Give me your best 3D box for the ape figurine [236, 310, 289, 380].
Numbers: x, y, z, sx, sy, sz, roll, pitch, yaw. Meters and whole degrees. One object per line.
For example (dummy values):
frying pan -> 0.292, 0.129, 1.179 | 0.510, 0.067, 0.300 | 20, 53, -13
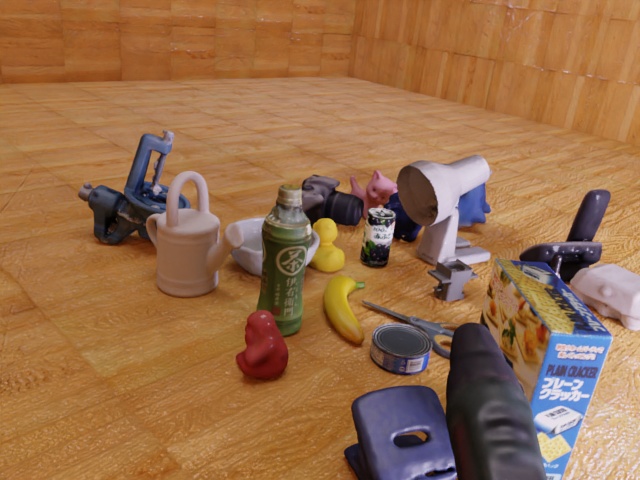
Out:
ape figurine -> -0.077, 0.131, 0.743 | 0.076, 0.092, 0.078 | 12, 24, 13

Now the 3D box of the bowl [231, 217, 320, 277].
bowl -> -0.086, 0.022, 1.015 | 0.167, 0.075, 0.167 | 6, 23, -2

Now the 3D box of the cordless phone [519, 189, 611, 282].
cordless phone -> 0.481, -0.015, 1.112 | 0.148, 0.185, 0.094 | -2, 25, -19

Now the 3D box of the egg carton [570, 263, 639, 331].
egg carton -> 0.527, 0.096, 1.014 | 0.107, 0.069, 0.149 | -10, 28, -33

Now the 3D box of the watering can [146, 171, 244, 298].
watering can -> -0.203, -0.014, 0.916 | 0.173, 0.194, 0.101 | 7, 23, 2

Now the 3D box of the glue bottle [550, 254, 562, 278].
glue bottle -> 0.318, 0.099, 0.820 | 0.037, 0.173, 0.078 | 14, 25, 17

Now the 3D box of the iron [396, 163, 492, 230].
iron -> 0.278, -0.121, 1.357 | 0.257, 0.141, 0.119 | 15, 25, 18

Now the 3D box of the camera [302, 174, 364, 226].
camera -> 0.019, -0.079, 1.242 | 0.136, 0.101, 0.143 | 15, 25, 18

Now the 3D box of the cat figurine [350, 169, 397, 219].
cat figurine -> 0.119, -0.111, 1.321 | 0.127, 0.118, 0.067 | 22, 28, 31

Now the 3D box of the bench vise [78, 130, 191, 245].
bench vise -> -0.329, -0.092, 1.027 | 0.208, 0.220, 0.121 | 0, 24, -15

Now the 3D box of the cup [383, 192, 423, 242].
cup -> 0.176, -0.043, 1.209 | 0.118, 0.095, 0.091 | -11, 29, -35

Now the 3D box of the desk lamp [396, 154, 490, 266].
desk lamp -> 0.245, -0.058, 1.113 | 0.204, 0.213, 0.117 | -9, 28, -32

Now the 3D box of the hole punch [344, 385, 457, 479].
hole punch -> 0.091, 0.215, 0.596 | 0.109, 0.091, 0.100 | -3, 25, -22

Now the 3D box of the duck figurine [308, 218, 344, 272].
duck figurine -> 0.010, 0.004, 1.068 | 0.078, 0.086, 0.104 | -3, 25, -21

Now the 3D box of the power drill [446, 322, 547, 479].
power drill -> 0.126, 0.209, 0.471 | 0.075, 0.208, 0.229 | 6, 23, -2
